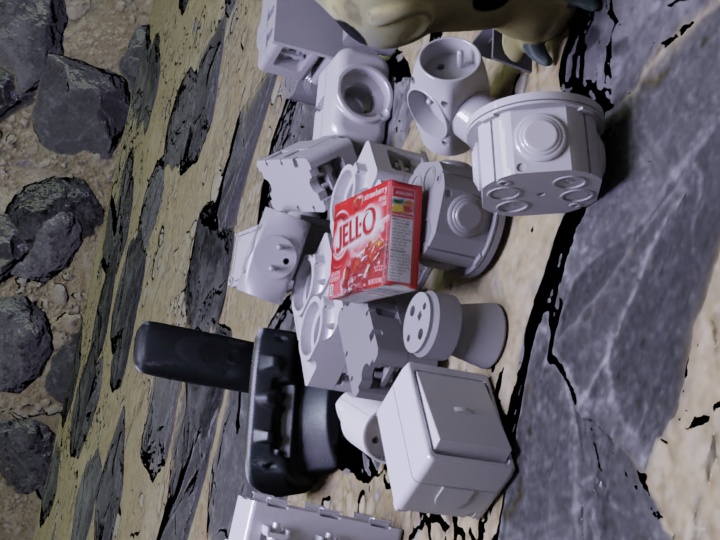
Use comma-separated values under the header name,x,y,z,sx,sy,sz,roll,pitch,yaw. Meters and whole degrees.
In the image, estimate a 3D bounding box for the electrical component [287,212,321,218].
name,x,y,z,sx,sy,sz,roll,pitch,yaw
electrical component,-0.058,-0.046,1.095,0.078,0.040,0.040,-75,12,-46

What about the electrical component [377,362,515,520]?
name,x,y,z,sx,sy,sz,roll,pitch,yaw
electrical component,0.053,0.101,0.688,0.096,0.062,0.061,-102,30,-47

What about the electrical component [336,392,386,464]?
name,x,y,z,sx,sy,sz,roll,pitch,yaw
electrical component,0.009,0.117,0.824,0.081,0.043,0.043,-165,87,-70

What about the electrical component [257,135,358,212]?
name,x,y,z,sx,sy,sz,roll,pitch,yaw
electrical component,-0.040,-0.085,0.951,0.089,0.056,0.050,6,120,56

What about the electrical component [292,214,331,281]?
name,x,y,z,sx,sy,sz,roll,pitch,yaw
electrical component,-0.050,-0.017,1.021,0.096,0.062,0.061,-176,97,-69

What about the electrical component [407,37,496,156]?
name,x,y,z,sx,sy,sz,roll,pitch,yaw
electrical component,0.075,-0.111,0.754,0.079,0.044,0.077,42,158,28

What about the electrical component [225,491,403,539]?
name,x,y,z,sx,sy,sz,roll,pitch,yaw
electrical component,-0.034,0.203,0.779,0.079,0.121,0.063,166,118,-67

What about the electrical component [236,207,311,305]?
name,x,y,z,sx,sy,sz,roll,pitch,yaw
electrical component,-0.075,-0.012,0.930,0.079,0.044,0.077,-155,86,-83

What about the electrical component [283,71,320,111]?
name,x,y,z,sx,sy,sz,roll,pitch,yaw
electrical component,-0.045,-0.210,1.129,0.080,0.051,0.080,-169,90,-70

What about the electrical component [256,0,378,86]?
name,x,y,z,sx,sy,sz,roll,pitch,yaw
electrical component,-0.040,-0.276,1.074,0.060,0.105,0.186,138,139,-58

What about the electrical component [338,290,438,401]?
name,x,y,z,sx,sy,sz,roll,pitch,yaw
electrical component,0.023,0.052,0.802,0.089,0.056,0.050,-103,32,-49

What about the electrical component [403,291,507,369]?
name,x,y,z,sx,sy,sz,roll,pitch,yaw
electrical component,0.062,0.039,0.708,0.045,0.055,0.045,-169,90,-70

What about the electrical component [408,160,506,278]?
name,x,y,z,sx,sy,sz,roll,pitch,yaw
electrical component,0.064,-0.037,0.748,0.080,0.051,0.080,-169,90,-70

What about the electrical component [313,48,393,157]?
name,x,y,z,sx,sy,sz,roll,pitch,yaw
electrical component,-0.006,-0.152,0.992,0.059,0.054,0.095,146,132,-62

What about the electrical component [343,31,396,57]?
name,x,y,z,sx,sy,sz,roll,pitch,yaw
electrical component,0.023,-0.243,0.968,0.089,0.050,0.055,140,136,-59

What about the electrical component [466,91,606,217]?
name,x,y,z,sx,sy,sz,roll,pitch,yaw
electrical component,0.103,-0.067,0.624,0.080,0.080,0.051,143,129,-61

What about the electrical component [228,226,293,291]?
name,x,y,z,sx,sy,sz,roll,pitch,yaw
electrical component,-0.090,-0.011,1.140,0.096,0.061,0.061,-15,65,59

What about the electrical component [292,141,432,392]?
name,x,y,z,sx,sy,sz,roll,pitch,yaw
electrical component,0.000,0.000,0.885,0.105,0.060,0.186,-104,32,-49
